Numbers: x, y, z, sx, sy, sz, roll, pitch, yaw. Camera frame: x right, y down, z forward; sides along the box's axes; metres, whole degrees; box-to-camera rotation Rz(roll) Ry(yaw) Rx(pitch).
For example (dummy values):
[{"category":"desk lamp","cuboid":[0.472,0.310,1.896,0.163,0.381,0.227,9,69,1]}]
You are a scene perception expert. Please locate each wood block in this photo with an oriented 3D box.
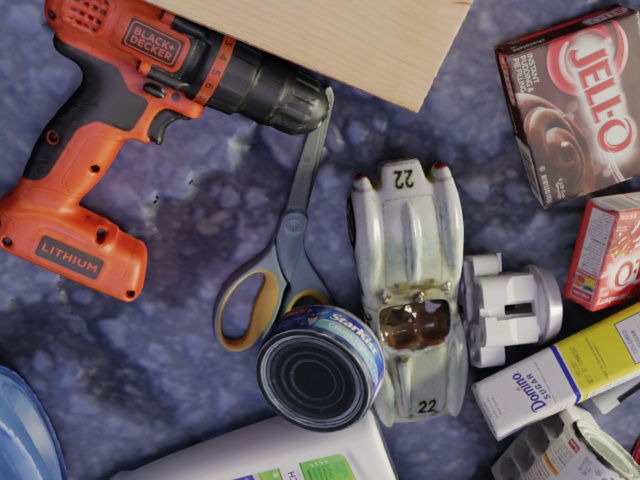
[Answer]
[{"category":"wood block","cuboid":[-0.024,-0.162,0.617,0.206,0.090,0.091,20,110,-17]}]

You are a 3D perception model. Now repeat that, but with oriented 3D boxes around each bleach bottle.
[{"category":"bleach bottle","cuboid":[-0.069,0.195,0.788,0.251,0.068,0.102,-19,116,3]}]

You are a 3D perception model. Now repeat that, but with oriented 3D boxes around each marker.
[{"category":"marker","cuboid":[0.260,0.091,0.813,0.121,0.020,0.020,-37,114,9]}]

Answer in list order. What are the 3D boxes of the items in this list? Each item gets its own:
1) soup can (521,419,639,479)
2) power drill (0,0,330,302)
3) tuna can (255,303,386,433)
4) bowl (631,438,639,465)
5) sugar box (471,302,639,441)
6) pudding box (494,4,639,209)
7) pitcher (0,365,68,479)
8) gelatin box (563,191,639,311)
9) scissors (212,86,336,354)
[{"category":"soup can","cuboid":[0.176,0.188,0.764,0.068,0.068,0.102,32,105,-20]},{"category":"power drill","cuboid":[-0.109,-0.058,0.671,0.184,0.057,0.188,25,105,-14]},{"category":"tuna can","cuboid":[0.000,0.089,0.728,0.086,0.033,0.086,9,119,17]},{"category":"bowl","cuboid":[0.332,0.191,0.850,0.162,0.055,0.162,-3,114,-8]},{"category":"sugar box","cuboid":[0.195,0.086,0.761,0.176,0.093,0.048,-24,74,4]},{"category":"pudding box","cuboid":[0.173,-0.089,0.707,0.090,0.039,0.113,-19,115,0]},{"category":"pitcher","cuboid":[-0.304,0.173,0.716,0.243,0.149,0.145,-19,131,4]},{"category":"gelatin box","cuboid":[0.214,0.005,0.740,0.089,0.030,0.073,-9,118,-39]},{"category":"scissors","cuboid":[-0.005,0.001,0.734,0.096,0.016,0.202,25,109,-19]}]
